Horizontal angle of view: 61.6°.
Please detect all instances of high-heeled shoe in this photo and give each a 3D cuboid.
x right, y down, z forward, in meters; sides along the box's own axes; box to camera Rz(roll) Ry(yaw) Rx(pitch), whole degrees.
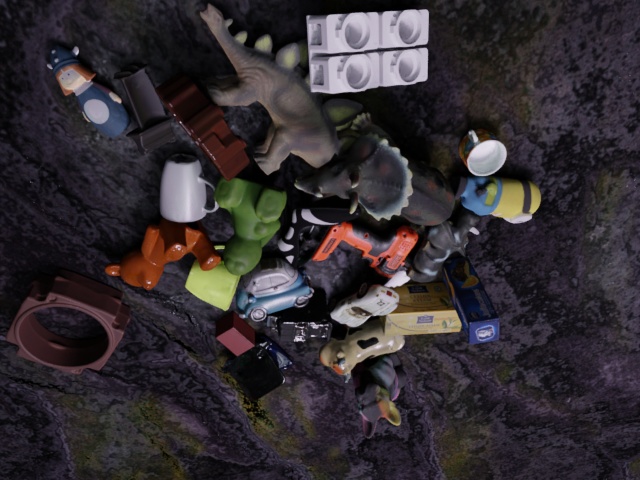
[{"bbox_3d":[-0.002,-0.003,0.971,0.086,0.249,0.145,-22,107,-31],"label":"high-heeled shoe"}]

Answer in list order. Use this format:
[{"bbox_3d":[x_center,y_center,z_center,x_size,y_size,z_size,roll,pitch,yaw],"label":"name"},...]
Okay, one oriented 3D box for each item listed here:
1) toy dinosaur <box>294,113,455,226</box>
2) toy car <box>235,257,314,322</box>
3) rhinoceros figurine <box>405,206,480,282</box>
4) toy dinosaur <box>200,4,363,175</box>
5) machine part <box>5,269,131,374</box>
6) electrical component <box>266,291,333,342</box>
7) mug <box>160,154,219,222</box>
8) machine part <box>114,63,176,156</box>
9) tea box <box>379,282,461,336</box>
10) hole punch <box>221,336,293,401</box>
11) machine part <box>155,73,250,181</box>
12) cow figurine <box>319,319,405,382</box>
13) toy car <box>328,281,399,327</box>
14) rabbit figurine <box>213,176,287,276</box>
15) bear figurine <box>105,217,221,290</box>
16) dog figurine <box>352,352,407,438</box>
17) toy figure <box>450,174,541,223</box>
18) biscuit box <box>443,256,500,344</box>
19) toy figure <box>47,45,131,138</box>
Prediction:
[{"bbox_3d":[0.148,-0.082,0.885,0.404,0.192,0.131,18,119,-38],"label":"toy dinosaur"},{"bbox_3d":[-0.099,0.088,1.075,0.162,0.109,0.102,-14,124,0],"label":"toy car"},{"bbox_3d":[0.245,0.012,1.088,0.112,0.073,0.190,21,120,-19],"label":"rhinoceros figurine"},{"bbox_3d":[-0.030,-0.195,0.891,0.198,0.105,0.470,-31,131,10],"label":"toy dinosaur"},{"bbox_3d":[-0.510,0.172,1.096,0.201,0.087,0.201,28,117,-22],"label":"machine part"},{"bbox_3d":[-0.046,0.156,1.126,0.134,0.115,0.058,2,122,-11],"label":"electrical component"},{"bbox_3d":[-0.231,-0.092,0.943,0.110,0.081,0.107,13,121,16],"label":"mug"},{"bbox_3d":[-0.284,-0.212,0.869,0.084,0.039,0.138,-33,124,-35],"label":"machine part"},{"bbox_3d":[0.215,0.148,1.164,0.170,0.098,0.068,-4,126,-6],"label":"tea box"},{"bbox_3d":[-0.137,0.286,1.235,0.142,0.092,0.115,-33,93,19],"label":"hole punch"},{"bbox_3d":[-0.180,-0.176,0.840,0.056,0.180,0.179,-40,123,-6],"label":"machine part"},{"bbox_3d":[0.093,0.235,1.192,0.195,0.127,0.085,-17,122,1],"label":"cow figurine"},{"bbox_3d":[0.085,0.139,1.130,0.073,0.056,0.202,26,146,-22],"label":"toy car"},{"bbox_3d":[-0.134,-0.024,0.965,0.121,0.159,0.170,17,97,0],"label":"rabbit figurine"},{"bbox_3d":[-0.300,0.039,1.004,0.196,0.132,0.120,-42,142,15],"label":"bear figurine"},{"bbox_3d":[0.139,0.352,1.225,0.108,0.219,0.191,-27,123,16],"label":"dog figurine"},{"bbox_3d":[0.336,-0.086,1.027,0.180,0.082,0.089,15,119,-14],"label":"toy figure"},{"bbox_3d":[0.302,0.117,1.088,0.059,0.203,0.062,-10,124,1],"label":"biscuit box"},{"bbox_3d":[-0.366,-0.235,0.847,0.064,0.058,0.154,-44,121,-11],"label":"toy figure"}]
